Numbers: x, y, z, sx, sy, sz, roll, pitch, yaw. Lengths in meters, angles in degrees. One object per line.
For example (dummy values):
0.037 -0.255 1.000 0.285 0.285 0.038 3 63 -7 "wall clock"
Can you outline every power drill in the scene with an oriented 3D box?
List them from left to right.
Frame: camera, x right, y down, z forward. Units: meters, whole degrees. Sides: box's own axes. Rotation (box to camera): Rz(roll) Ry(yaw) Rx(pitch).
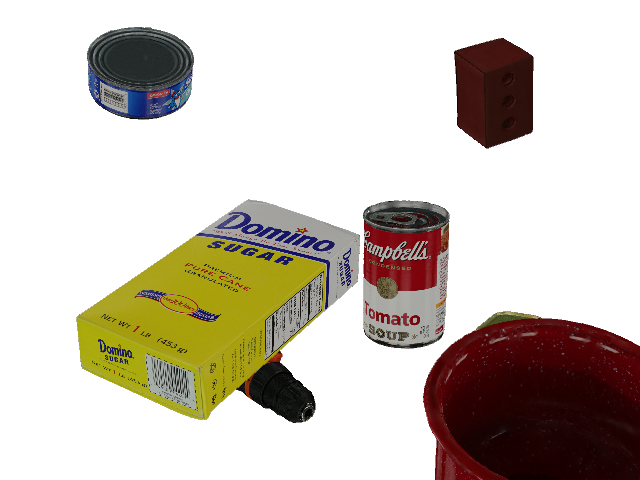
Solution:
-0.048 0.089 1.191 0.057 0.188 0.185 12 12 -47 "power drill"

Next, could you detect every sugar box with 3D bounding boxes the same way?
-0.058 0.035 0.668 0.093 0.048 0.176 19 37 25 "sugar box"

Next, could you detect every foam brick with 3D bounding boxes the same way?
0.156 -0.133 0.958 0.053 0.078 0.051 -20 36 -16 "foam brick"

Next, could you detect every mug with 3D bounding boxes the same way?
0.096 0.090 0.396 0.117 0.081 0.093 4 36 9 "mug"

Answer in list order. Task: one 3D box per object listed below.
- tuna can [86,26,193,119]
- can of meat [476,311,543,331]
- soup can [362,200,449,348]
-0.147 -0.137 0.874 0.086 0.034 0.086 5 44 -5 "tuna can"
0.210 0.133 1.191 0.058 0.084 0.101 7 13 25 "can of meat"
0.067 0.026 0.852 0.068 0.102 0.068 0 21 0 "soup can"
